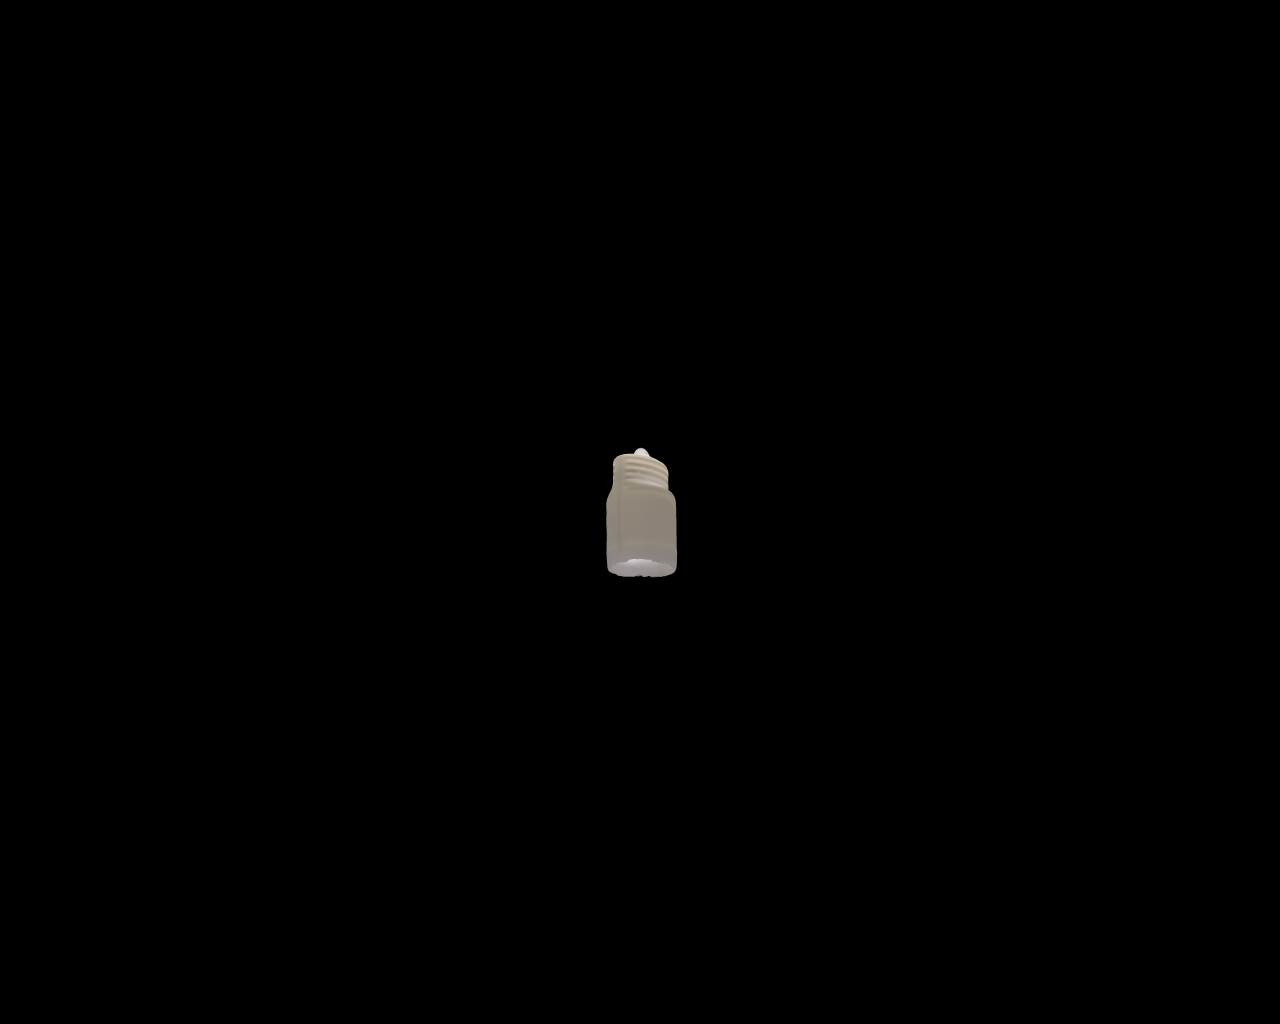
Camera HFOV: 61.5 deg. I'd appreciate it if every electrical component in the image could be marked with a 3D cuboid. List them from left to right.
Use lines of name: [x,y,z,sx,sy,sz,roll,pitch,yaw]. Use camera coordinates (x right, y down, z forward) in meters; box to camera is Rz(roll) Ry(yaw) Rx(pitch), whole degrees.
electrical component: [0.001,-0.003,0.650,0.043,0.081,0.043,0,-18,0]
